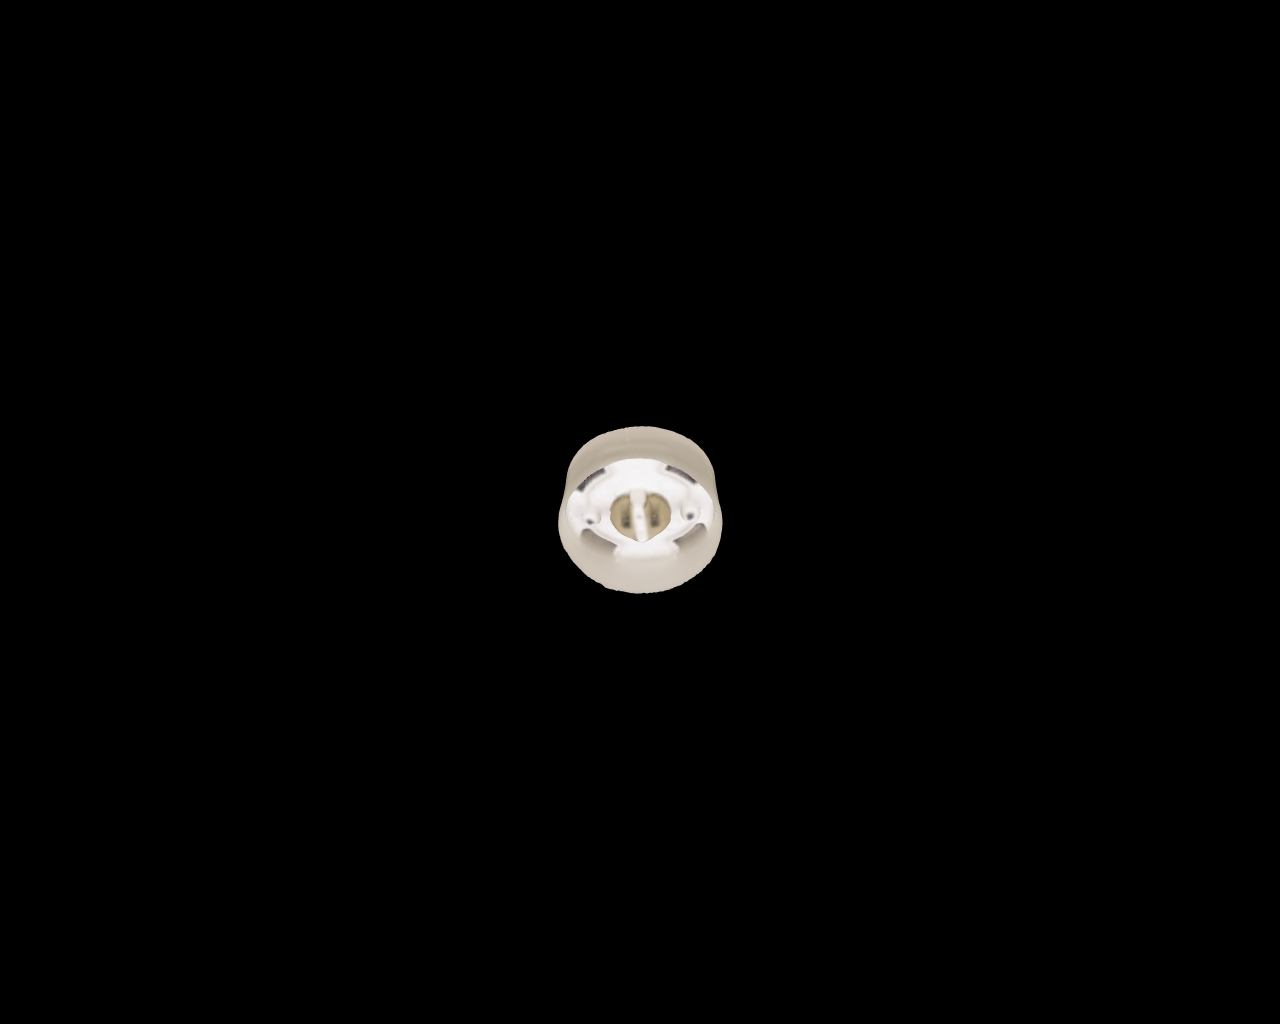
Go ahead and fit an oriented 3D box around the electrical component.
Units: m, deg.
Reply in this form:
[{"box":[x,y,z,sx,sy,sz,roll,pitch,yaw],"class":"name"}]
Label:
[{"box":[0.001,-0.003,0.650,0.099,0.064,0.099,0,-41,0],"class":"electrical component"}]
